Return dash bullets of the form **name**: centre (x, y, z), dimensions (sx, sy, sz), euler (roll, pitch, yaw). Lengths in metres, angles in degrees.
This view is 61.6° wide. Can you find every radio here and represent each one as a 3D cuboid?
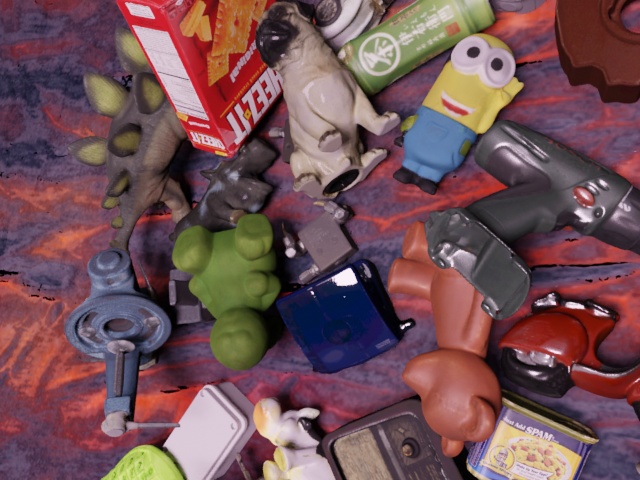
- **radio**: centre (0.111, 0.287, 0.569), dimensions (0.131, 0.073, 0.229), euler (-32, 73, 17)

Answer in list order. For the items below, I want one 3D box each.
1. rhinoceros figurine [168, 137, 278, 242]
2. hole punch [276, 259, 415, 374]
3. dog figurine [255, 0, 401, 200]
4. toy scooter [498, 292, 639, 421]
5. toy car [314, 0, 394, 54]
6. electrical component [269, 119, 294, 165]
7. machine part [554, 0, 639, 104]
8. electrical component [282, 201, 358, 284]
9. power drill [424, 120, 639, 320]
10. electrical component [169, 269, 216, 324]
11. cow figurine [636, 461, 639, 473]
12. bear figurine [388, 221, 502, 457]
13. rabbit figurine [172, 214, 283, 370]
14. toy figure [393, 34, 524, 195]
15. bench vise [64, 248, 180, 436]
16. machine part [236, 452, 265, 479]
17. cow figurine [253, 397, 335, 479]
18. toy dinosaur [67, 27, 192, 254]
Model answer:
- **rhinoceros figurine**: centre (-0.123, -0.049, 0.719), dimensions (0.190, 0.073, 0.112), euler (-49, 57, 14)
- **hole punch**: centre (0.024, 0.091, 0.626), dimensions (0.142, 0.092, 0.116), euler (-28, 78, 16)
- **dog figurine**: centre (-0.014, -0.158, 0.630), dimensions (0.191, 0.121, 0.172), euler (58, 144, 19)
- **toy scooter**: centre (0.273, 0.096, 0.515), dimensions (0.184, 0.075, 0.135), euler (13, 68, 37)
- **toy car**: centre (0.067, -0.304, 0.653), dimensions (0.201, 0.073, 0.056), euler (-47, 68, 13)
- **electrical component**: centre (-0.026, -0.126, 0.705), dimensions (0.094, 0.021, 0.063), euler (4, 87, 24)
- **machine part**: centre (0.325, -0.227, 0.538), dimensions (0.180, 0.056, 0.179), euler (-3, 82, 25)
- **electrical component**: centre (0.000, -0.002, 0.667), dimensions (0.102, 0.045, 0.078), euler (-32, 71, 18)
- **power drill**: centre (0.217, -0.015, 0.502), dimensions (0.207, 0.086, 0.232), euler (-34, 64, -24)
- **electrical component**: centre (-0.165, 0.073, 0.694), dimensions (0.048, 0.119, 0.074), euler (-10, 83, 25)
- **cow figurine**: centre (0.349, 0.247, 0.461), dimensions (0.127, 0.085, 0.195), euler (-37, 68, 23)
- **bear figurine**: centre (0.120, 0.099, 0.536), dimensions (0.132, 0.120, 0.196), euler (19, 62, 5)
- **rabbit figurine**: centre (-0.103, 0.081, 0.637), dimensions (0.121, 0.158, 0.170), euler (-7, 53, -1)
- **toy figure**: centre (0.145, -0.141, 0.597), dimensions (0.082, 0.089, 0.180), euler (22, 107, -17)
- **bench vise**: centre (-0.245, 0.139, 0.667), dimensions (0.241, 0.129, 0.223), euler (-108, 27, -44)
- **machine part**: centre (-0.042, 0.364, 0.631), dimensions (0.079, 0.079, 0.243), euler (-39, 70, 16)
- **cow figurine**: centre (-0.013, 0.256, 0.626), dimensions (0.068, 0.098, 0.167), euler (-51, 55, 46)
- **toy dinosaur**: centre (-0.200, -0.170, 0.694), dimensions (0.105, 0.198, 0.471), euler (23, 96, 22)
